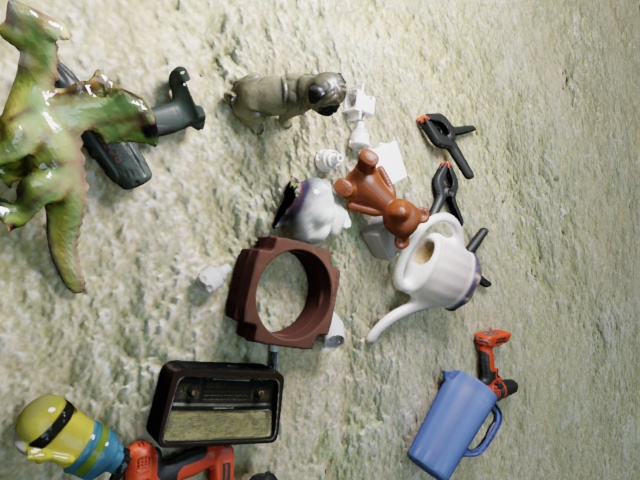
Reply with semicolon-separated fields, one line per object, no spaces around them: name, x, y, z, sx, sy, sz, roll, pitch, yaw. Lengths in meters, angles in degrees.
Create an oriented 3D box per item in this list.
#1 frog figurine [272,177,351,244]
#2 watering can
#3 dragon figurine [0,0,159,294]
frog figurine;0.003;-0.052;1.036;0.158;0.140;0.121;22;-33;-23
watering can;0.251;0.108;1.208;0.222;0.347;0.105;25;2;-28
dragon figurine;-0.350;-0.128;0.742;0.244;0.402;0.124;-27;34;-12
